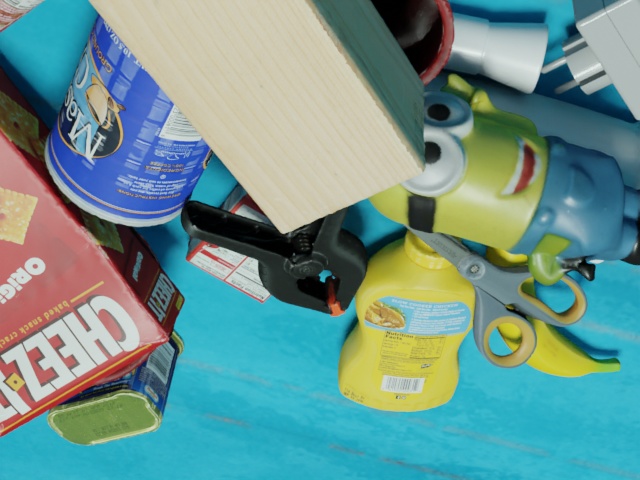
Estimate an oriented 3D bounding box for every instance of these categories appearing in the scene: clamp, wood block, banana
[{"bbox_3d":[-0.005,0.001,0.741,0.120,0.039,0.171,-17,149,21],"label":"clamp"},{"bbox_3d":[-0.035,-0.114,0.535,0.091,0.090,0.206,-23,126,23],"label":"wood block"},{"bbox_3d":[0.164,0.050,0.820,0.070,0.037,0.197,-32,126,8],"label":"banana"}]

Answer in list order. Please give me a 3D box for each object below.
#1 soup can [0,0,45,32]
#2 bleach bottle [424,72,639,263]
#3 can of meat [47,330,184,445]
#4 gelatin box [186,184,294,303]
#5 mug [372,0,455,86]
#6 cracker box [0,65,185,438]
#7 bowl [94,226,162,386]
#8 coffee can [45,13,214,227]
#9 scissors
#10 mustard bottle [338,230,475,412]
[{"bbox_3d":[-0.180,-0.170,0.632,0.102,0.068,0.068,-23,126,25],"label":"soup can"},{"bbox_3d":[0.091,-0.068,0.698,0.250,0.068,0.103,19,131,-7],"label":"bleach bottle"},{"bbox_3d":[-0.171,0.119,0.893,0.102,0.084,0.057,-17,129,22],"label":"can of meat"},{"bbox_3d":[-0.048,-0.001,0.801,0.073,0.030,0.089,30,129,-21],"label":"gelatin box"},{"bbox_3d":[0.021,-0.146,0.619,0.117,0.081,0.093,21,132,-12],"label":"mug"},{"bbox_3d":[-0.224,0.014,0.739,0.164,0.072,0.213,-30,109,16],"label":"cracker box"},{"bbox_3d":[-0.190,0.030,0.813,0.162,0.055,0.162,2,114,4],"label":"bowl"},{"bbox_3d":[-0.104,-0.091,0.672,0.102,0.102,0.140,23,132,-14],"label":"coffee can"},{"bbox_3d":[0.103,0.036,0.756,0.201,0.016,0.096,19,111,-26],"label":"scissors"},{"bbox_3d":[0.072,0.053,0.815,0.096,0.058,0.192,6,134,-4],"label":"mustard bottle"}]
